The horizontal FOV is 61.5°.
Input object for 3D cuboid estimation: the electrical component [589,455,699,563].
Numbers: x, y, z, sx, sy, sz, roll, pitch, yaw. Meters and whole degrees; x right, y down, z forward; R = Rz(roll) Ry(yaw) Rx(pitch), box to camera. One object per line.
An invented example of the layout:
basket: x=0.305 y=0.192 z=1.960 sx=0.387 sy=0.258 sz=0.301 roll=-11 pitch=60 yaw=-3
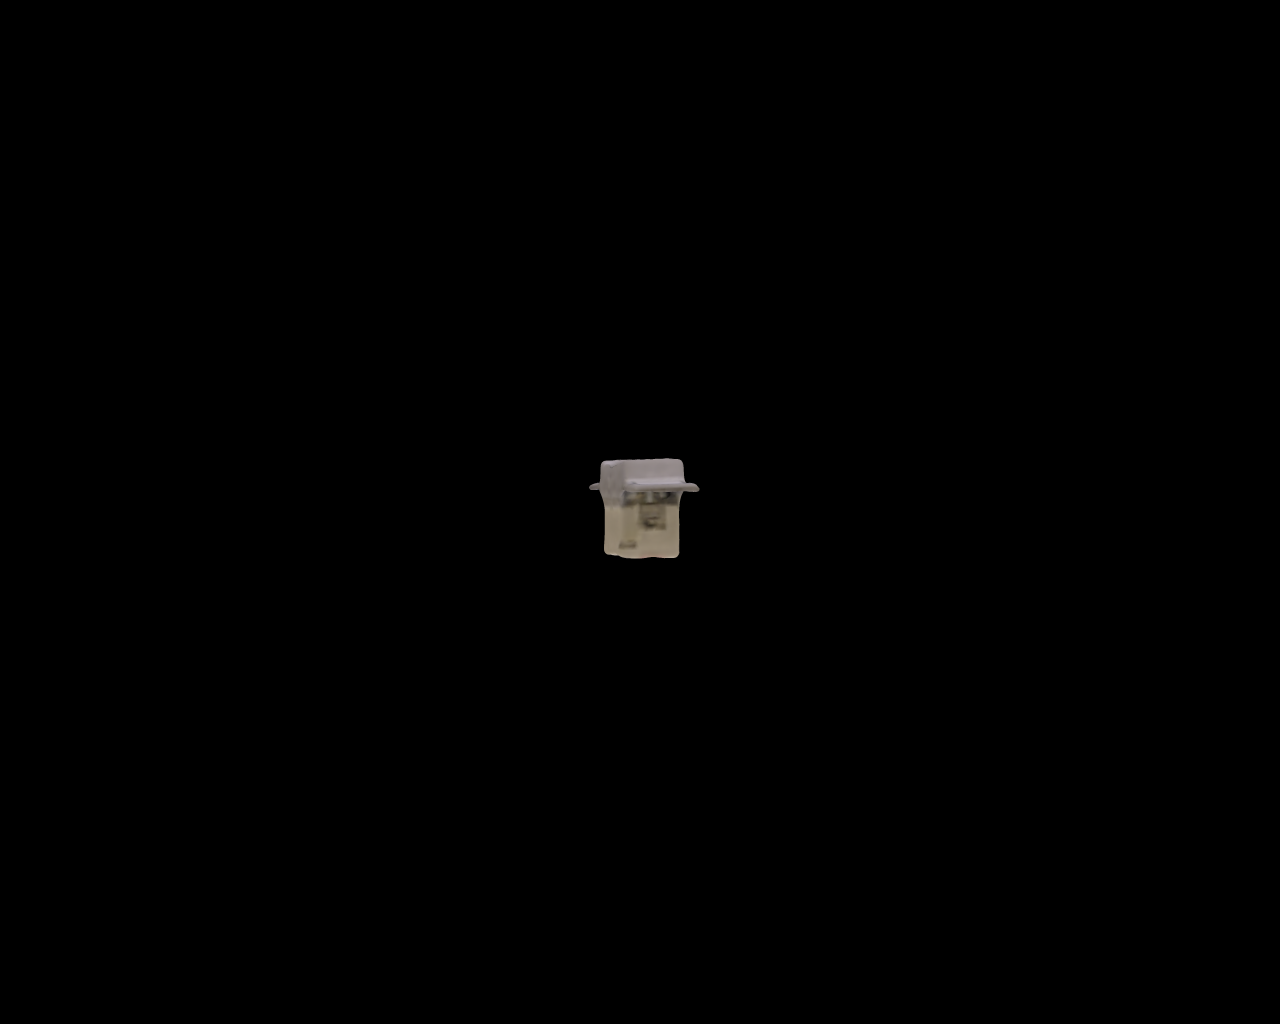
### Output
electrical component: x=0.001 y=-0.003 z=0.650 sx=0.042 sy=0.063 sz=0.081 roll=-1 pitch=3 yaw=-19
